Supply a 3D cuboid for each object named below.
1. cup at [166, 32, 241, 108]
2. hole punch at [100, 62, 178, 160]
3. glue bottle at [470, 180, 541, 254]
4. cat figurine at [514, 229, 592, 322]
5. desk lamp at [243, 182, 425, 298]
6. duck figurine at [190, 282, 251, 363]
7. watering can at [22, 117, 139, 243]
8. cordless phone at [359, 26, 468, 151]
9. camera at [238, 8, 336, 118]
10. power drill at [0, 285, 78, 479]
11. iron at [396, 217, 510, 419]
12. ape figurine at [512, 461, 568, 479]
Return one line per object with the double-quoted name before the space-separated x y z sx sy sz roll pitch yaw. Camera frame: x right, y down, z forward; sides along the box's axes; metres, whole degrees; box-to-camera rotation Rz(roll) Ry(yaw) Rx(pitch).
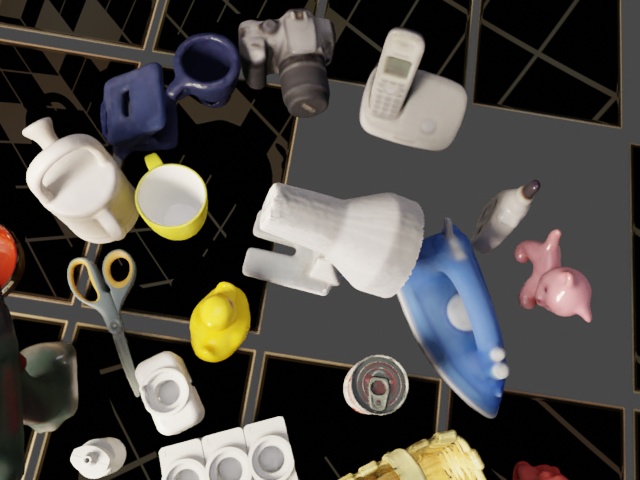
"cup" -0.164 -0.222 0.814 0.091 0.095 0.118 43 75 9
"hole punch" -0.255 -0.180 0.797 0.101 0.091 0.108 -7 74 -6
"glue bottle" 0.246 -0.038 0.746 0.037 0.173 0.078 26 73 5
"cat figurine" 0.312 0.049 0.753 0.067 0.118 0.128 0 73 -4
"desk lamp" 0.006 0.002 0.696 0.203 0.213 0.118 13 73 0
"duck figurine" -0.129 0.101 0.724 0.077 0.086 0.104 18 73 2
"watering can" -0.302 -0.074 0.708 0.172 0.194 0.101 29 74 5
"cordless phone" 0.136 -0.207 0.783 0.147 0.185 0.094 13 73 0
"camera" -0.042 -0.254 0.829 0.143 0.101 0.137 -7 74 -6
"power drill" -0.340 0.148 0.631 0.075 0.208 0.229 -9 74 -6
"iron" 0.186 0.097 0.718 0.119 0.141 0.258 -19 75 -9
"ape figurine" 0.274 0.300 0.688 0.077 0.092 0.076 41 75 9
